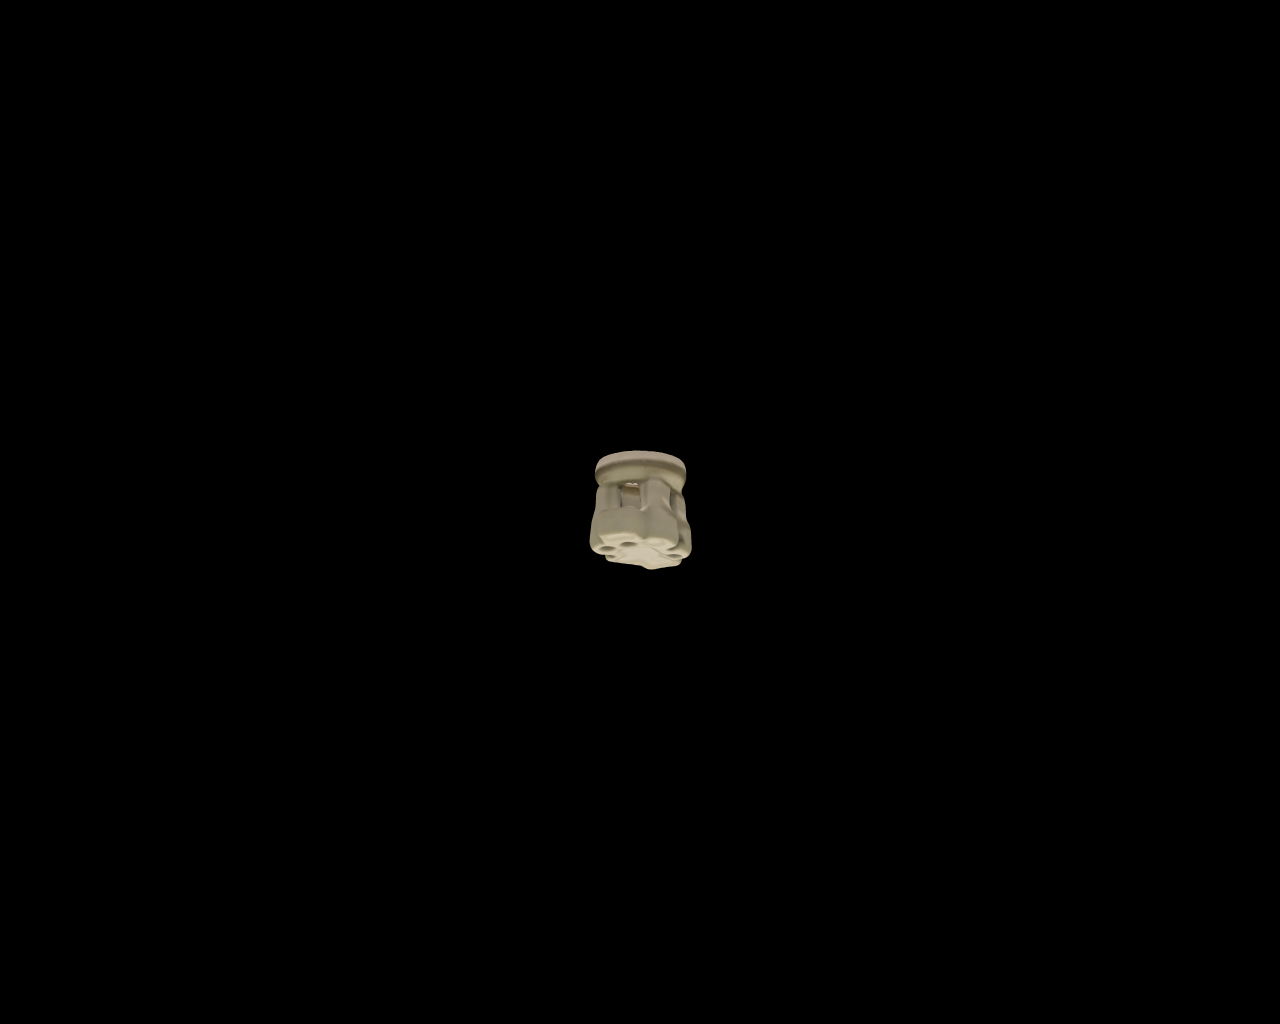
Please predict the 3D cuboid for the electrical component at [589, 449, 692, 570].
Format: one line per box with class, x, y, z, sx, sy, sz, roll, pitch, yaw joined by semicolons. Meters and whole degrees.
electrical component;0.001;-0.003;0.650;0.058;0.057;0.078;-8;-20;22
